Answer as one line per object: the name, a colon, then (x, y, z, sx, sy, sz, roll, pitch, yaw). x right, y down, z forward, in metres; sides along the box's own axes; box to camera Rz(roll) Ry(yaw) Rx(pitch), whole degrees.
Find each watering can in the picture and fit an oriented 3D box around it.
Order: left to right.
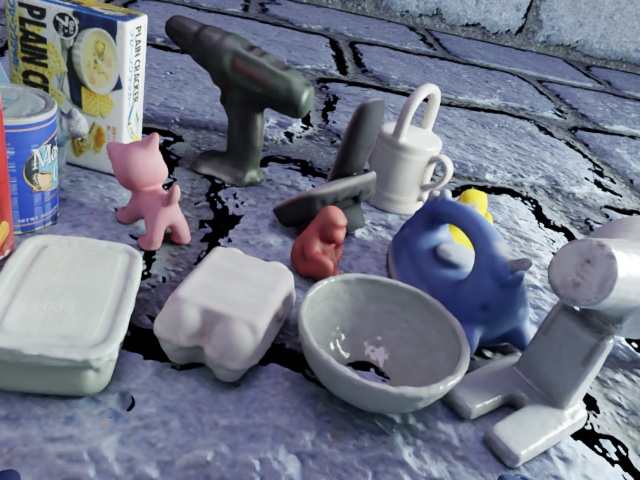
watering can: (0.128, -0.148, 0.879, 0.172, 0.194, 0.101, 21, 32, 11)

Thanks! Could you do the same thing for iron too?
iron: (0.157, 0.016, 0.678, 0.119, 0.141, 0.257, 0, 34, -22)

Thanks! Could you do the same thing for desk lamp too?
desk lamp: (0.247, 0.082, 0.539, 0.204, 0.213, 0.117, -12, 40, -36)

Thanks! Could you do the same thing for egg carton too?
egg carton: (-0.087, 0.068, 0.564, 0.107, 0.069, 0.150, 18, 31, 6)

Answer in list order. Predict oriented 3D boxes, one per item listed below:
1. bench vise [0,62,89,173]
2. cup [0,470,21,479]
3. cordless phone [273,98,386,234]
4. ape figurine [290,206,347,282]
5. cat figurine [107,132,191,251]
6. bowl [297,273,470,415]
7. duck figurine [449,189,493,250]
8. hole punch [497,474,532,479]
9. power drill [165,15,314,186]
bench vise: (-0.395, -0.185, 0.699, 0.208, 0.220, 0.121, -1, 34, -23)
cup: (-0.177, 0.194, 0.300, 0.092, 0.095, 0.117, 4, 33, -16)
cordless phone: (0.020, -0.100, 0.766, 0.094, 0.185, 0.148, 31, 35, 26)
ape figurine: (0.006, 0.002, 0.686, 0.076, 0.092, 0.078, 29, 34, 23)
cat figurine: (-0.205, -0.068, 0.687, 0.067, 0.118, 0.127, -18, 43, -41)
bowl: (0.054, 0.109, 0.551, 0.167, 0.075, 0.167, 10, 31, -6)
duck figurine: (0.218, -0.033, 0.835, 0.105, 0.086, 0.077, -11, 39, -35)
hole punch: (0.174, 0.217, 0.411, 0.108, 0.091, 0.101, 19, 31, 8)
power drill: (-0.129, -0.194, 0.833, 0.229, 0.208, 0.076, 19, 31, 8)
